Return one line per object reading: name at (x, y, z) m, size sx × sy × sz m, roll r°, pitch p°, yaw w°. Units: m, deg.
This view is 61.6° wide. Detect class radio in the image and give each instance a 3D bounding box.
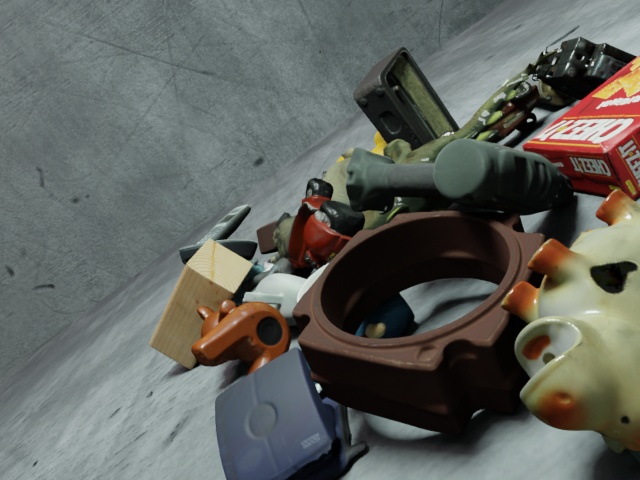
radio at (0.171, -0.226, 0.999) m, size 0.073 × 0.229 × 0.131 m, roll -23°, pitch 22°, yaw 48°

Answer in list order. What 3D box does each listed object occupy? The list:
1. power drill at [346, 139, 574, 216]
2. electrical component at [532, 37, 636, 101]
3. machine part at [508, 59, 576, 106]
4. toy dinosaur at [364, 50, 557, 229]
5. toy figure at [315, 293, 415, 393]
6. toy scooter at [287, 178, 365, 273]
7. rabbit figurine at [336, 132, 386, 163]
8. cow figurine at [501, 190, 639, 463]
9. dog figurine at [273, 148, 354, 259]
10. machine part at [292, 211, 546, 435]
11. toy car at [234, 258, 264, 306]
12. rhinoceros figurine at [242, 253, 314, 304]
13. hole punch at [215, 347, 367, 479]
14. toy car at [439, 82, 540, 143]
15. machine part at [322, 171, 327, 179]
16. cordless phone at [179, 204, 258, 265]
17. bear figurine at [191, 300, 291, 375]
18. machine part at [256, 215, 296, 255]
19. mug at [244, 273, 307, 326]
power drill at (0.148, -0.059, 0.589) m, size 0.208 × 0.086 × 0.232 m, roll 11°, pitch 6°, yaw 36°
electrical component at (0.378, -0.231, 0.746) m, size 0.134 × 0.115 × 0.058 m, roll -90°, pitch 18°, yaw -77°
machine part at (0.398, -0.283, 0.953) m, size 0.079 × 0.079 × 0.243 m, roll -33°, pitch 14°, yaw 12°
toy dinosaur at (0.158, -0.085, 0.774) m, size 0.471 × 0.105 × 0.199 m, roll -54°, pitch 20°, yaw -4°
toy figure at (0.034, 0.116, 0.599) m, size 0.154 × 0.058 × 0.064 m, roll -37°, pitch -30°, yaw -3°
toy scooter at (-0.002, -0.002, 0.763) m, size 0.135 × 0.075 × 0.184 m, roll -68°, pitch 23°, yaw 16°
rabbit figurine at (0.094, -0.127, 1.092) m, size 0.173 × 0.121 × 0.162 m, roll 13°, pitch 71°, yaw 45°
cow figurine at (0.189, 0.053, 0.342) m, size 0.195 × 0.127 × 0.085 m, roll -28°, pitch -36°, yaw -36°
dog figurine at (0.005, -0.061, 0.893) m, size 0.190 × 0.172 × 0.121 m, roll -9°, pitch -12°, yaw -32°
machine part at (0.092, 0.057, 0.482) m, size 0.202 × 0.087 × 0.201 m, roll 1°, pitch 37°, yaw 42°
toy car at (-0.175, 0.078, 1.100) m, size 0.109 × 0.102 × 0.162 m, roll -42°, pitch 17°, yaw -24°
rhinoceros figurine at (-0.070, 0.080, 0.902) m, size 0.112 × 0.073 × 0.190 m, roll -22°, pitch 19°, yaw 43°
hole punch at (-0.038, 0.179, 0.507) m, size 0.142 × 0.092 × 0.116 m, roll -31°, pitch 19°, yaw 7°
toy car at (0.280, -0.177, 0.881) m, size 0.202 × 0.089 × 0.053 m, roll -34°, pitch 48°, yaw 3°
machine part at (0.014, -0.081, 1.133) m, size 0.039 × 0.084 × 0.138 m, roll -11°, pitch -22°, yaw -5°
cordless phone at (-0.166, -0.009, 1.030) m, size 0.147 × 0.088 × 0.184 m, roll -10°, pitch 35°, yaw 43°
bear figurine at (-0.128, 0.147, 0.747) m, size 0.196 × 0.120 × 0.132 m, roll -20°, pitch 25°, yaw 52°
machine part at (-0.035, -0.019, 1.039) m, size 0.179 × 0.056 × 0.179 m, roll -16°, pitch -3°, yaw -1°
mug at (-0.048, 0.086, 0.784) m, size 0.107 × 0.109 × 0.080 m, roll -7°, pitch 70°, yaw 56°
